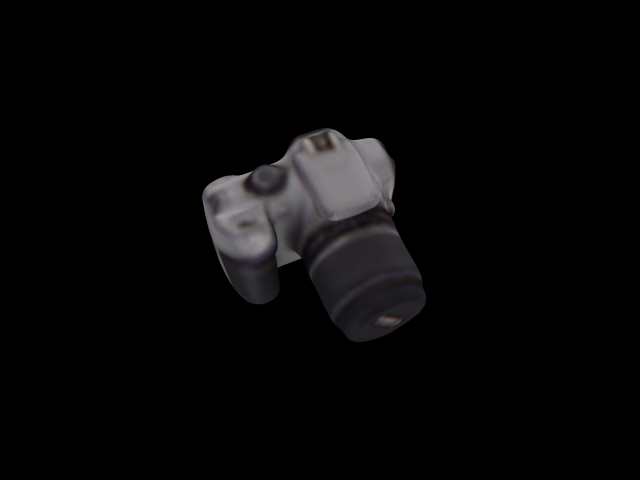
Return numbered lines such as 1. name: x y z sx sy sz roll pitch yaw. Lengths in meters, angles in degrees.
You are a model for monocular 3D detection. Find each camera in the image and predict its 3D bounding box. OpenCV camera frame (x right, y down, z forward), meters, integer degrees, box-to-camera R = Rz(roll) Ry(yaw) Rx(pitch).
1. camera: 0.004 0.001 0.400 0.143 0.101 0.136 -21 62 -11
